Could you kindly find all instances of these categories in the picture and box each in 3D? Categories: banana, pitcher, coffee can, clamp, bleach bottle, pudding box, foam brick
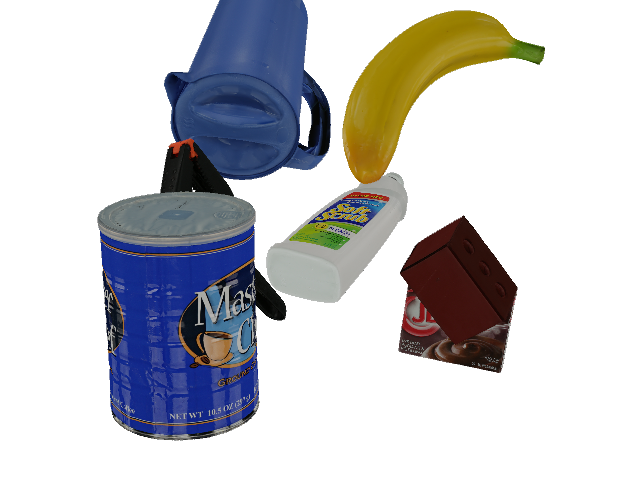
[{"bbox_3d":[0.065,-0.102,0.665,0.070,0.037,0.197,32,50,25],"label":"banana"},{"bbox_3d":[-0.068,-0.183,1.170,0.145,0.149,0.242,-7,40,13],"label":"pitcher"},{"bbox_3d":[-0.093,0.048,0.717,0.103,0.140,0.103,0,18,0],"label":"coffee can"},{"bbox_3d":[-0.103,0.006,1.037,0.036,0.210,0.164,-9,1,37],"label":"clamp"},{"bbox_3d":[0.035,-0.018,1.335,0.103,0.068,0.250,13,36,23],"label":"bleach bottle"},{"bbox_3d":[0.144,0.082,1.124,0.113,0.090,0.039,10,22,10],"label":"pudding box"},{"bbox_3d":[0.110,0.032,0.844,0.051,0.078,0.053,-32,12,32],"label":"foam brick"}]
